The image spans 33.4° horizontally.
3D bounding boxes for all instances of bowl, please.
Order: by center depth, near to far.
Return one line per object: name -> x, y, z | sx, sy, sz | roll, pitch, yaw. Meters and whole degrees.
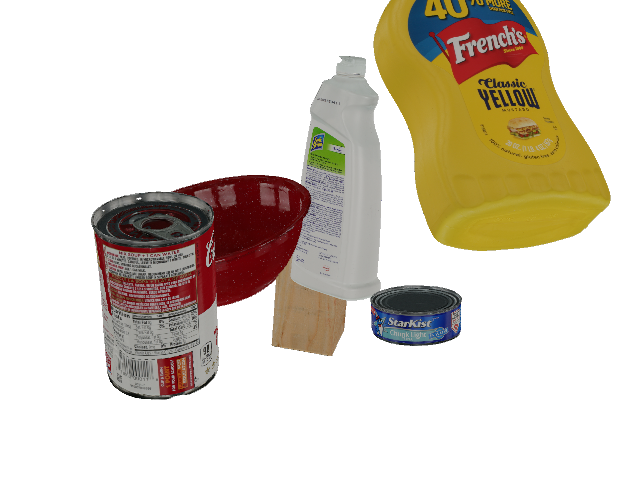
bowl -> -0.081, 0.006, 0.821 | 0.162, 0.055, 0.162 | -11, 25, 5

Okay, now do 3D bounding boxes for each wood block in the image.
wood block -> -0.010, 0.042, 1.477 | 0.090, 0.206, 0.090 | 9, 22, 9

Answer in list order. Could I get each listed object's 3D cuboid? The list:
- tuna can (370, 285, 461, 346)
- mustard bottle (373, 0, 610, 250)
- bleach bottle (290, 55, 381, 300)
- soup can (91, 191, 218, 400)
tuna can -> 0.090, 0.070, 1.005 | 0.086, 0.034, 0.086 | -2, 14, 0
mustard bottle -> 0.080, -0.090, 0.575 | 0.096, 0.191, 0.058 | -5, -28, -21
bleach bottle -> 0.027, -0.069, 1.144 | 0.103, 0.251, 0.067 | 17, 18, 38
soup can -> -0.093, 0.032, 0.613 | 0.068, 0.102, 0.068 | 0, 26, 0
